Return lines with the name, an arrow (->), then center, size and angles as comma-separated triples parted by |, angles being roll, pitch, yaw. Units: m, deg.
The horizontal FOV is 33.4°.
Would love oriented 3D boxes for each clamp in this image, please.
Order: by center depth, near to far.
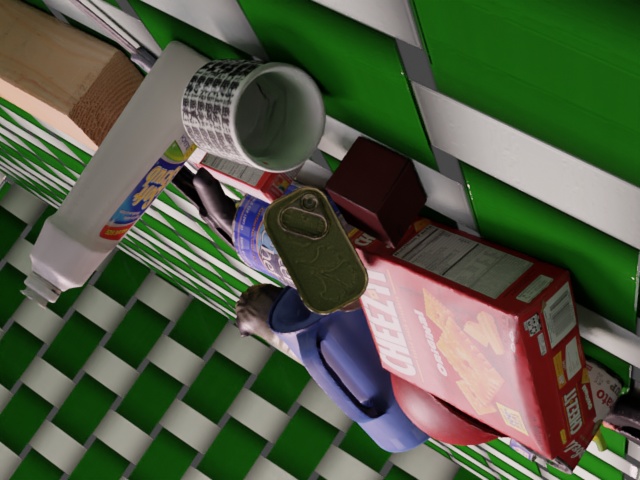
clamp -> 0.336, 0.182, 1.004 | 0.164, 0.036, 0.210 | 41, 168, -28
clamp -> -0.111, -0.035, 1.158 | 0.171, 0.039, 0.120 | 47, 172, -29

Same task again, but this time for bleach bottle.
bleach bottle -> -0.172, -0.049, 0.930 | 0.068, 0.250, 0.102 | 33, 170, 8

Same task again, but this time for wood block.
wood block -> -0.288, -0.181, 1.143 | 0.206, 0.090, 0.090 | 29, 168, 30

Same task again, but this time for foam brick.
foam brick -> 0.046, -0.038, 0.861 | 0.051, 0.053, 0.078 | 30, 168, 25

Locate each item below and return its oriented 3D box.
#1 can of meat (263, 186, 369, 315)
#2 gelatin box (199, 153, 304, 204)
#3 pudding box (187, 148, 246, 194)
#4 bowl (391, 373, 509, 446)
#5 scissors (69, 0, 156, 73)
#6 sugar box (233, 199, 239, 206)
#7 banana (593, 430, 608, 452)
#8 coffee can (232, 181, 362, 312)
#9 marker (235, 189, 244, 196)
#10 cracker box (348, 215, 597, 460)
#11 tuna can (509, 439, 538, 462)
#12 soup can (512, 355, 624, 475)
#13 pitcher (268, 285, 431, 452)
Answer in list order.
can of meat -> -0.003, 0.008, 0.895 | 0.102, 0.057, 0.084 | 61, -179, 1
gelatin box -> -0.052, -0.077, 0.928 | 0.089, 0.073, 0.030 | 24, 167, 43
pudding box -> -0.113, -0.095, 1.133 | 0.114, 0.039, 0.090 | 24, 165, 36
bowl -> 0.128, 0.158, 1.102 | 0.162, 0.055, 0.162 | 31, -157, -15
scissors -> -0.168, -0.168, 1.035 | 0.201, 0.016, 0.096 | 37, 170, -11
sugar box -> -0.079, -0.001, 1.437 | 0.176, 0.048, 0.093 | 31, 170, 14
banana -> 0.238, 0.169, 1.205 | 0.198, 0.037, 0.070 | 33, 141, 29
coffee can -> -0.007, 0.001, 1.062 | 0.141, 0.102, 0.102 | 23, 165, 48
marker -> -0.114, -0.082, 1.250 | 0.121, 0.020, 0.020 | 40, 169, -28
cracker box -> 0.126, 0.076, 0.930 | 0.214, 0.072, 0.164 | 23, 142, 46
tuna can -> 0.261, 0.218, 1.265 | 0.034, 0.086, 0.086 | 32, 170, 22
soup can -> 0.242, 0.168, 1.044 | 0.068, 0.102, 0.068 | 33, 170, 7
pitcher -> 0.053, 0.152, 1.305 | 0.242, 0.149, 0.145 | 53, 161, -23
